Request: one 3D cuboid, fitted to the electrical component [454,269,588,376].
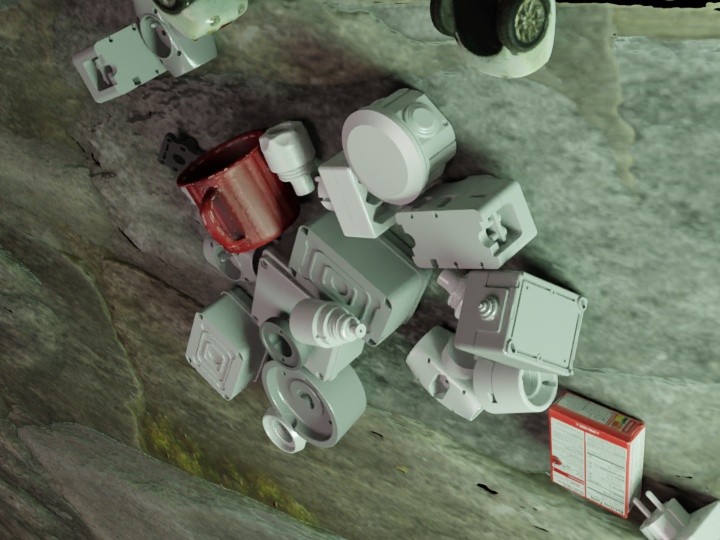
[{"bbox_3d":[0.113,0.037,0.799,0.096,0.061,0.061,20,169,-40],"label":"electrical component"}]

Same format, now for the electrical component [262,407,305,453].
[{"bbox_3d":[-0.069,0.163,1.179,0.078,0.057,0.058,46,146,9],"label":"electrical component"}]

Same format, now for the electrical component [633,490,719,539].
[{"bbox_3d":[0.248,0.207,0.851,0.075,0.047,0.083,48,146,9],"label":"electrical component"}]

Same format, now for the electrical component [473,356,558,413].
[{"bbox_3d":[0.128,0.090,0.878,0.047,0.055,0.055,-6,117,48],"label":"electrical component"}]

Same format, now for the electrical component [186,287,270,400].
[{"bbox_3d":[-0.141,0.081,1.187,0.078,0.057,0.113,43,146,13],"label":"electrical component"}]

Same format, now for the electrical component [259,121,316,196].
[{"bbox_3d":[-0.058,-0.095,0.936,0.043,0.043,0.062,7,127,47],"label":"electrical component"}]

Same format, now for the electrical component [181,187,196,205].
[{"bbox_3d":[-0.145,-0.090,1.044,0.043,0.043,0.062,54,146,-3],"label":"electrical component"}]

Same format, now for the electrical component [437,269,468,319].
[{"bbox_3d":[0.091,0.022,0.867,0.062,0.043,0.043,39,145,20],"label":"electrical component"}]

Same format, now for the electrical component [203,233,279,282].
[{"bbox_3d":[-0.121,-0.033,1.068,0.077,0.044,0.079,16,133,42],"label":"electrical component"}]

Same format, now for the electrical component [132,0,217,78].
[{"bbox_3d":[-0.152,-0.215,0.934,0.079,0.044,0.077,-6,117,52],"label":"electrical component"}]

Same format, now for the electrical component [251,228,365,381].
[{"bbox_3d":[-0.045,0.034,1.029,0.109,0.056,0.108,39,145,18],"label":"electrical component"}]

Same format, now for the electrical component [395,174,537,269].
[{"bbox_3d":[0.082,-0.036,0.811,0.089,0.056,0.050,1,122,50],"label":"electrical component"}]

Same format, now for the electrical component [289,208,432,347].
[{"bbox_3d":[0.000,0.000,0.942,0.113,0.057,0.078,41,145,16],"label":"electrical component"}]

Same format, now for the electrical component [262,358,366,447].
[{"bbox_3d":[-0.042,0.120,1.102,0.108,0.060,0.108,31,142,29],"label":"electrical component"}]

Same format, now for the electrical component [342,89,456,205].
[{"bbox_3d":[0.030,-0.095,0.823,0.080,0.051,0.080,31,141,29],"label":"electrical component"}]

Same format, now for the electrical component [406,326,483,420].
[{"bbox_3d":[0.087,0.080,0.926,0.077,0.043,0.079,42,145,15],"label":"electrical component"}]

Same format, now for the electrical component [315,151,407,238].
[{"bbox_3d":[-0.009,-0.067,0.898,0.077,0.047,0.065,6,126,47],"label":"electrical component"}]

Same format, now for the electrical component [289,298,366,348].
[{"bbox_3d":[-0.026,0.047,0.927,0.078,0.040,0.040,7,127,46],"label":"electrical component"}]

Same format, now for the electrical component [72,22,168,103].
[{"bbox_3d":[-0.208,-0.194,0.978,0.056,0.089,0.050,-4,118,52],"label":"electrical component"}]
